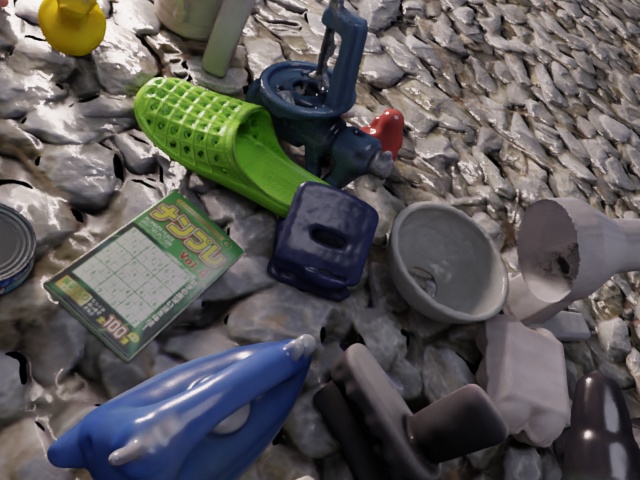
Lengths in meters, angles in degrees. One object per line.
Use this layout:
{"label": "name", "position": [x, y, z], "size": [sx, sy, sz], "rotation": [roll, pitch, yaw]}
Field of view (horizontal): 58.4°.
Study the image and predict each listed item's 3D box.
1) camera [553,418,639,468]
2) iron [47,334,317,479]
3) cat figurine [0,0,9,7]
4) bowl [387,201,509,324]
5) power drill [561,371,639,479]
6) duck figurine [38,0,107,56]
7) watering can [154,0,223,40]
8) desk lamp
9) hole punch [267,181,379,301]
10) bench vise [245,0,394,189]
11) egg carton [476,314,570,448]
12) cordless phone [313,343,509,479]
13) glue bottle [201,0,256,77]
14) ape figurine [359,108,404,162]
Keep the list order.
{"label": "camera", "position": [0.371, 0.267, 0.664], "size": [0.137, 0.100, 0.143], "rotation": [-7, 62, -32]}
{"label": "iron", "position": [-0.078, 0.133, 0.479], "size": [0.259, 0.141, 0.118], "rotation": [-27, 75, -39]}
{"label": "cat figurine", "position": [-0.410, -0.333, 0.629], "size": [0.128, 0.117, 0.067], "rotation": [37, 49, -1]}
{"label": "bowl", "position": [0.146, 0.038, 0.713], "size": [0.168, 0.074, 0.167], "rotation": [15, 53, -20]}
{"label": "power drill", "position": [0.203, 0.255, 0.507], "size": [0.076, 0.208, 0.229], "rotation": [14, 53, -20]}
{"label": "duck figurine", "position": [-0.292, -0.286, 0.683], "size": [0.078, 0.086, 0.104], "rotation": [9, 55, -23]}
{"label": "watering can", "position": [-0.148, -0.377, 0.753], "size": [0.101, 0.193, 0.172], "rotation": [9, 55, -24]}
{"label": "desk lamp", "position": [0.317, 0.038, 0.716], "size": [0.204, 0.213, 0.118], "rotation": [5, 56, -26]}
{"label": "hole punch", "position": [0.006, 0.002, 0.648], "size": [0.109, 0.091, 0.101], "rotation": [21, 51, -15]}
{"label": "bench vise", "position": [0.024, -0.176, 0.695], "size": [0.207, 0.219, 0.121], "rotation": [31, 49, -6]}
{"label": "egg carton", "position": [0.237, 0.164, 0.680], "size": [0.107, 0.069, 0.150], "rotation": [22, 51, -14]}
{"label": "cordless phone", "position": [0.086, 0.147, 0.531], "size": [0.094, 0.184, 0.147], "rotation": [-26, 73, -38]}
{"label": "glue bottle", "position": [-0.107, -0.296, 0.735], "size": [0.037, 0.173, 0.078], "rotation": [23, 50, -13]}
{"label": "ape figurine", "position": [0.087, -0.145, 0.794], "size": [0.078, 0.092, 0.076], "rotation": [11, 54, -22]}
